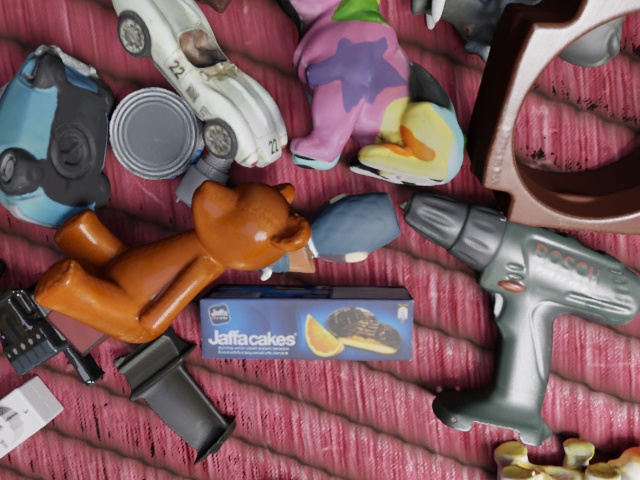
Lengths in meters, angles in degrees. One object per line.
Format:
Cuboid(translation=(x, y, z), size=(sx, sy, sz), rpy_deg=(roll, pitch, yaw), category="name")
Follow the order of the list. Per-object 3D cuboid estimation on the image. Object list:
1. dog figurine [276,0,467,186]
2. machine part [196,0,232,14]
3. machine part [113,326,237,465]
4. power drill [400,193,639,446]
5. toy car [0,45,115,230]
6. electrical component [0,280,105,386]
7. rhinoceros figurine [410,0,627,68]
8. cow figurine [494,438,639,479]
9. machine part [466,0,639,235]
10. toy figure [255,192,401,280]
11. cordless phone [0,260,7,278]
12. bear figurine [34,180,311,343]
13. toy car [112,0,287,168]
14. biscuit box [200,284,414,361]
Cuboid(translation=(0.046, -0.166, 0.471), size=(0.192, 0.108, 0.219), rpy_deg=(9, 94, 4), category="dog figurine")
Cuboid(translation=(-0.134, -0.266, 0.436), size=(0.179, 0.179, 0.056), rpy_deg=(37, 93, -2), category="machine part")
Cuboid(translation=(-0.143, 0.158, 0.551), size=(0.084, 0.039, 0.139), rpy_deg=(-36, 93, 1), category="machine part")
Cuboid(translation=(0.168, 0.076, 0.514), size=(0.232, 0.086, 0.207), rpy_deg=(14, 90, 1), category="power drill")
Cuboid(translation=(-0.262, -0.091, 0.496), size=(0.103, 0.109, 0.161), rpy_deg=(3, 88, 19), category="toy car")
Cuboid(translation=(-0.268, 0.098, 0.531), size=(0.048, 0.075, 0.119), rpy_deg=(-32, 97, 5), category="electrical component")
Cuboid(translation=(0.177, -0.211, 0.481), size=(0.190, 0.073, 0.112), rpy_deg=(15, 108, -1), category="rhinoceros figurine")
Cuboid(translation=(0.259, 0.253, 0.530), size=(0.167, 0.068, 0.098), rpy_deg=(-4, 102, 6), category="cow figurine")
Cuboid(translation=(0.236, -0.109, 0.443), size=(0.201, 0.087, 0.201), rpy_deg=(5, 126, -2), category="machine part")
Cuboid(translation=(-0.001, -0.001, 0.516), size=(0.155, 0.064, 0.057), rpy_deg=(-18, 134, 9), category="toy figure")
Cuboid(translation=(-0.340, -0.035, 0.473), size=(0.089, 0.147, 0.184), rpy_deg=(4, 110, -18), category="cordless phone")
Cuboid(translation=(-0.115, 0.001, 0.455), size=(0.196, 0.120, 0.131), rpy_deg=(-36, 124, 13), category="bear figurine")
Cuboid(translation=(-0.105, -0.150, 0.486), size=(0.201, 0.073, 0.056), rpy_deg=(50, 127, -3), category="toy car")
Cuboid(translation=(-0.013, 0.079, 0.524), size=(0.203, 0.059, 0.062), rpy_deg=(0, 97, 3), category="biscuit box")
